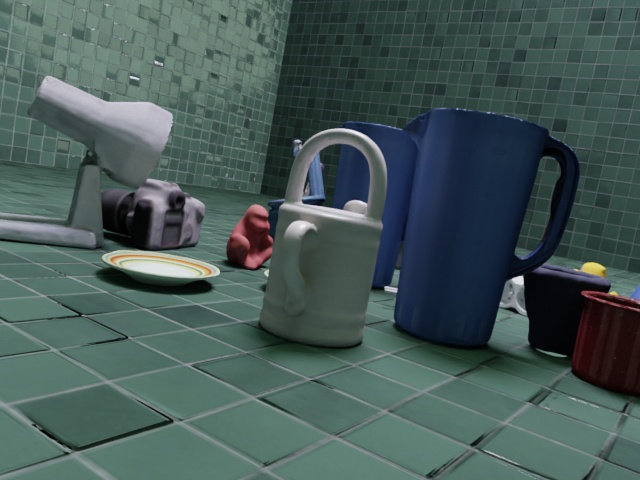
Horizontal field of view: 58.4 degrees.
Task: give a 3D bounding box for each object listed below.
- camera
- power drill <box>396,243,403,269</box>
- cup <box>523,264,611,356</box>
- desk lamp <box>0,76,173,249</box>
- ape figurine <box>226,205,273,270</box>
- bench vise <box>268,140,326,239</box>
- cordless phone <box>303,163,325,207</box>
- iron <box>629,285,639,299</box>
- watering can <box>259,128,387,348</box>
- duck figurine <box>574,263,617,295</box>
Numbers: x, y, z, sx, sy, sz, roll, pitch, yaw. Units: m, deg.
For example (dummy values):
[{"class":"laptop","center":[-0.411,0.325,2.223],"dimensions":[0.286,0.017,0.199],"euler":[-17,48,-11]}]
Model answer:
[{"class":"camera","center":[-0.272,-0.047,0.903],"dimensions":[0.136,0.101,0.143],"euler":[12,6,17]},{"class":"power drill","center":[0.167,-0.050,1.169],"dimensions":[0.076,0.208,0.228],"euler":[7,7,-32]},{"class":"cup","center":[0.271,0.079,0.661],"dimensions":[0.091,0.095,0.118],"euler":[11,6,4]},{"class":"desk lamp","center":[-0.317,-0.100,0.777],"dimensions":[0.204,0.213,0.117],"euler":[7,7,-30]},{"class":"ape figurine","center":[-0.101,-0.007,0.854],"dimensions":[0.078,0.092,0.075],"euler":[6,7,-39]},{"class":"bench vise","center":[-0.009,-0.090,1.192],"dimensions":[0.207,0.220,0.121],"euler":[10,6,1]},{"class":"cordless phone","center":[-0.020,-0.086,1.310],"dimensions":[0.094,0.185,0.147],"euler":[9,6,-12]},{"class":"iron","center":[0.466,0.082,0.743],"dimensions":[0.118,0.141,0.259],"euler":[13,6,23]},{"class":"watering can","center":[0.008,-0.008,0.546],"dimensions":[0.101,0.194,0.173],"euler":[10,6,-1]},{"class":"duck figurine","center":[0.498,0.086,1.047],"dimensions":[0.078,0.086,0.104],"euler":[7,7,-30]}]
